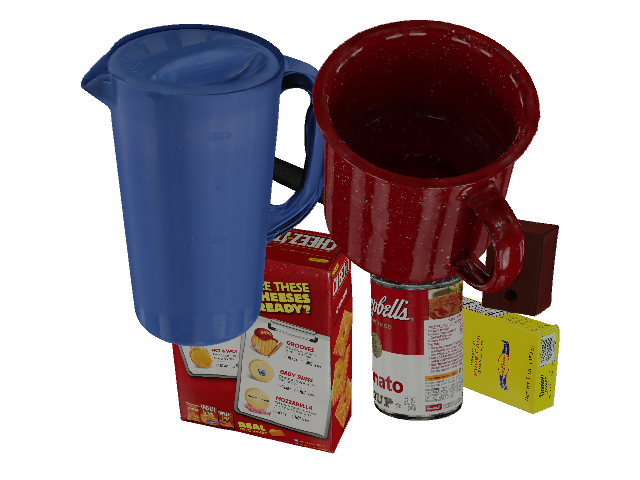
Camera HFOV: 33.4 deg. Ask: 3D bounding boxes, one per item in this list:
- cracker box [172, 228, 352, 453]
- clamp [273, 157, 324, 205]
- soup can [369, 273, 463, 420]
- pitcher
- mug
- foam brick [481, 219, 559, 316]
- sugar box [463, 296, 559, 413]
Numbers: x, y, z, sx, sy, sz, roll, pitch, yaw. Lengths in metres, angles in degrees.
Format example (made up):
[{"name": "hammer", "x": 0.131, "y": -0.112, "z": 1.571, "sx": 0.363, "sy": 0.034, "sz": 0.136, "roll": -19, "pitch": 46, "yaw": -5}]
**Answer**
[{"name": "cracker box", "x": -0.055, "y": 0.088, "z": 1.013, "sx": 0.164, "sy": 0.214, "sz": 0.072, "roll": 9, "pitch": 33, "yaw": 16}, {"name": "clamp", "x": 0.039, "y": -0.041, "z": 1.182, "sx": 0.164, "sy": 0.210, "sz": 0.036, "roll": -13, "pitch": -36, "yaw": -22}, {"name": "soup can", "x": 0.071, "y": 0.072, "z": 0.780, "sx": 0.068, "sy": 0.102, "sz": 0.068, "roll": -2, "pitch": 14, "yaw": 0}, {"name": "pitcher", "x": -0.088, "y": -0.040, "z": 0.849, "sx": 0.149, "sy": 0.243, "sz": 0.144, "roll": 22, "pitch": 38, "yaw": 27}, {"name": "mug", "x": 0.049, "y": -0.026, "z": 0.461, "sx": 0.093, "sy": 0.117, "sz": 0.081, "roll": -27, "pitch": -31, "yaw": -18}, {"name": "foam brick", "x": 0.181, "y": 0.024, "z": 0.970, "sx": 0.053, "sy": 0.078, "sz": 0.051, "roll": 9, "pitch": 16, "yaw": 26}, {"name": "sugar box", "x": 0.178, "y": 0.119, "z": 1.182, "sx": 0.177, "sy": 0.093, "sz": 0.048, "roll": 15, "pitch": 19, "yaw": 43}]
